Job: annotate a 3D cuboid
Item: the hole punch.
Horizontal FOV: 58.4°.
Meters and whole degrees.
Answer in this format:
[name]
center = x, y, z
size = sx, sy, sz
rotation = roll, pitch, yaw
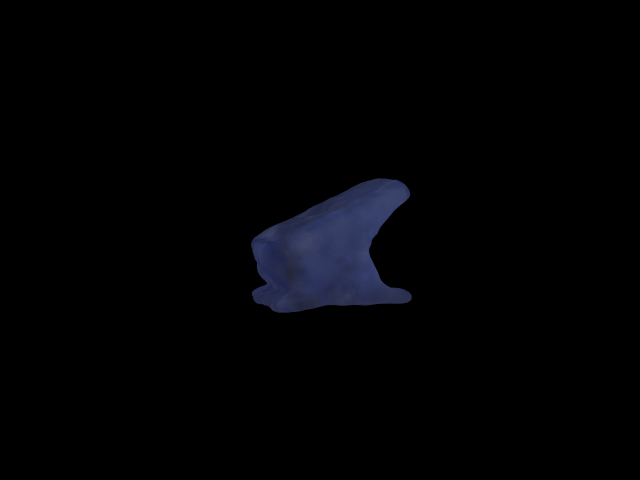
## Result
[hole punch]
center = 0.004, 0.001, 0.400
size = 0.101, 0.091, 0.108
rotation = 0, 0, -21
